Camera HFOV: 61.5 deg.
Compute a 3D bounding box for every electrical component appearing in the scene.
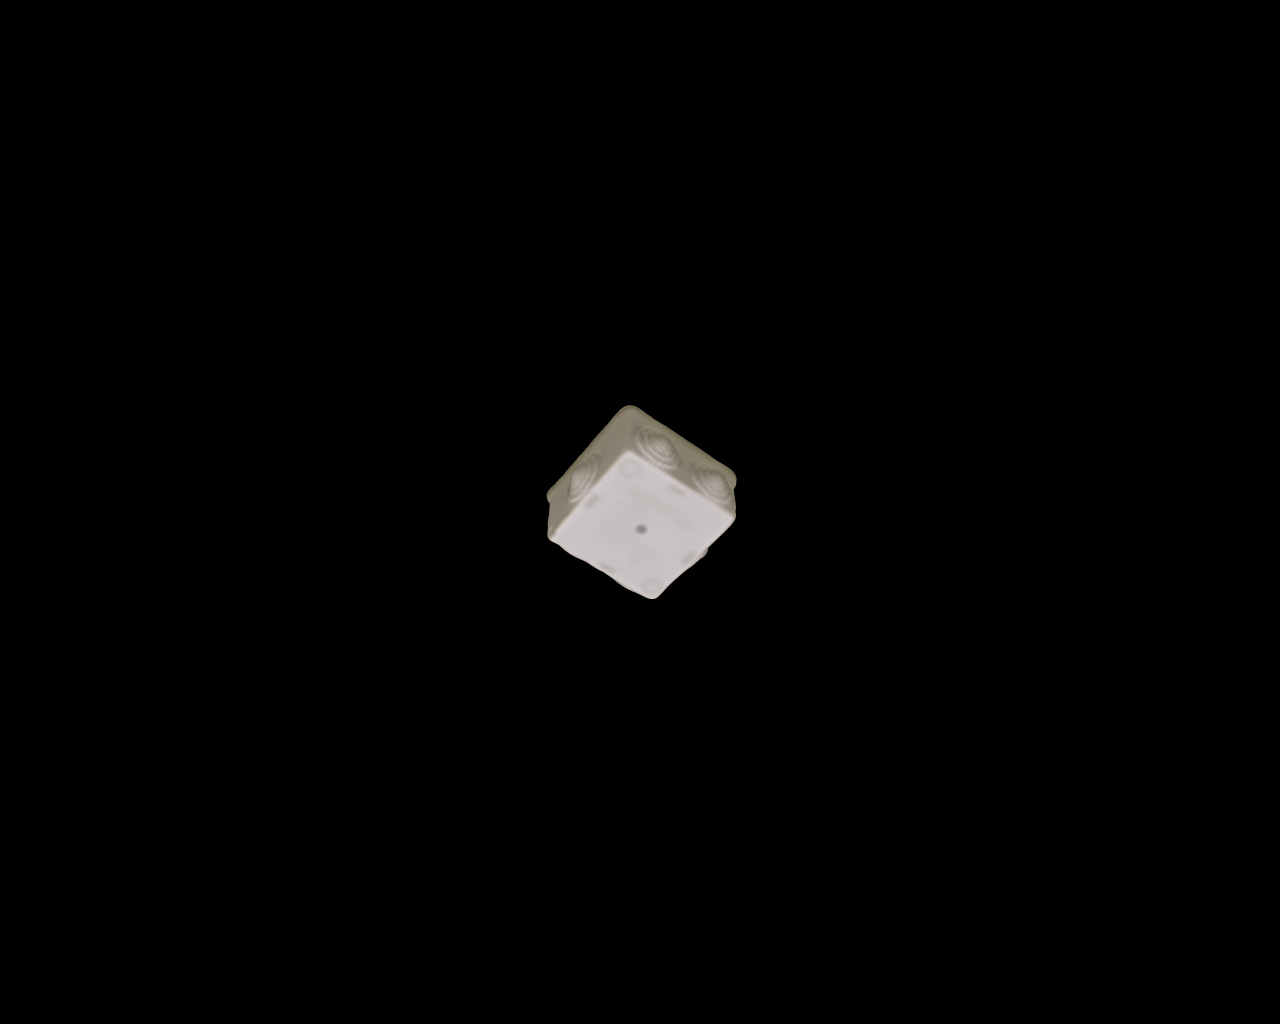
[{"bbox_3d":[0.001,-0.003,0.650,0.099,0.099,0.048,33,29,-21],"label":"electrical component"}]
